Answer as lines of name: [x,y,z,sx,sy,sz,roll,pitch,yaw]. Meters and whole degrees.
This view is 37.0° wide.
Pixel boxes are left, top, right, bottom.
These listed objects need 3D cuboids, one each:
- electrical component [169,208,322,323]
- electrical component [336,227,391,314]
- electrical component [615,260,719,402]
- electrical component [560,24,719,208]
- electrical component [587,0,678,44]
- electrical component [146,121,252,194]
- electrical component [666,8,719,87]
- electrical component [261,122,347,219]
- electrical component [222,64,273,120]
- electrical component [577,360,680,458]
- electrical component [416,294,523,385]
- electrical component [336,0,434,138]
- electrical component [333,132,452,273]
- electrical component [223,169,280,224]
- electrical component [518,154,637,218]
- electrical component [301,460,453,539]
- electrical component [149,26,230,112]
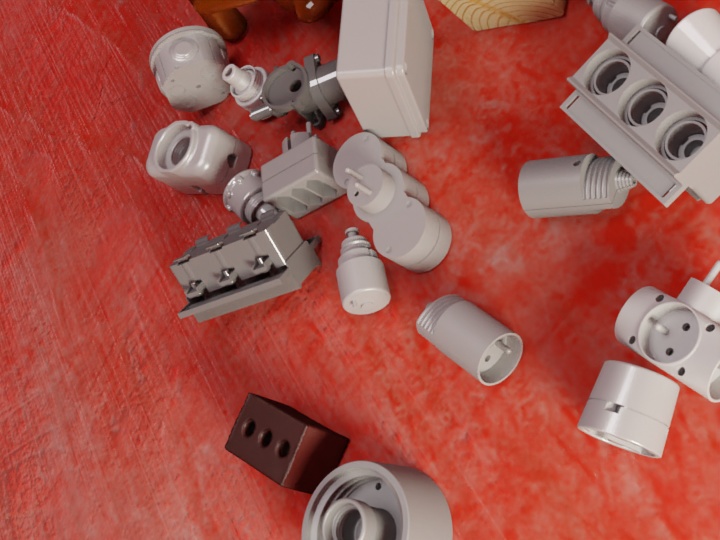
electrical component: [-0.105,-0.005,0.951,0.121,0.063,0.078,-19,19,33]
electrical component: [0.000,0.000,0.885,0.040,0.040,0.078,-30,54,27]
electrical component: [0.216,0.031,0.686,0.077,0.044,0.079,37,96,43]
electrical component: [0.206,-0.103,0.740,0.078,0.063,0.121,-47,48,14]
electrical component: [0.200,-0.189,0.800,0.040,0.040,0.078,-53,47,9]
electrical component: [-0.163,-0.110,1.059,0.095,0.059,0.053,4,74,41]
electrical component: [0.247,-0.143,0.740,0.044,0.044,0.065,-42,54,18]
electrical component: [-0.051,-0.098,0.967,0.066,0.047,0.076,-26,56,31]
electrical component: [-0.105,-0.177,1.038,0.048,0.062,0.048,-18,60,34]
electrical component: [0.174,0.088,0.690,0.055,0.055,0.047,13,76,43]
electrical component: [0.077,0.046,0.797,0.081,0.043,0.043,37,96,43]
electrical component: [0.022,-0.180,0.895,0.056,0.108,0.108,-1,69,15]
electrical component: [0.015,-0.063,0.877,0.052,0.074,0.138,-44,49,17]
electrical component: [-0.093,-0.060,0.989,0.048,0.048,0.062,-52,54,9]
electrical component: [0.160,-0.061,0.775,0.081,0.043,0.043,-3,70,40]
electrical component: [0.006,0.190,0.781,0.108,0.060,0.108,-17,61,34]
electrical component: [-0.170,-0.204,1.095,0.080,0.080,0.051,-36,57,23]
